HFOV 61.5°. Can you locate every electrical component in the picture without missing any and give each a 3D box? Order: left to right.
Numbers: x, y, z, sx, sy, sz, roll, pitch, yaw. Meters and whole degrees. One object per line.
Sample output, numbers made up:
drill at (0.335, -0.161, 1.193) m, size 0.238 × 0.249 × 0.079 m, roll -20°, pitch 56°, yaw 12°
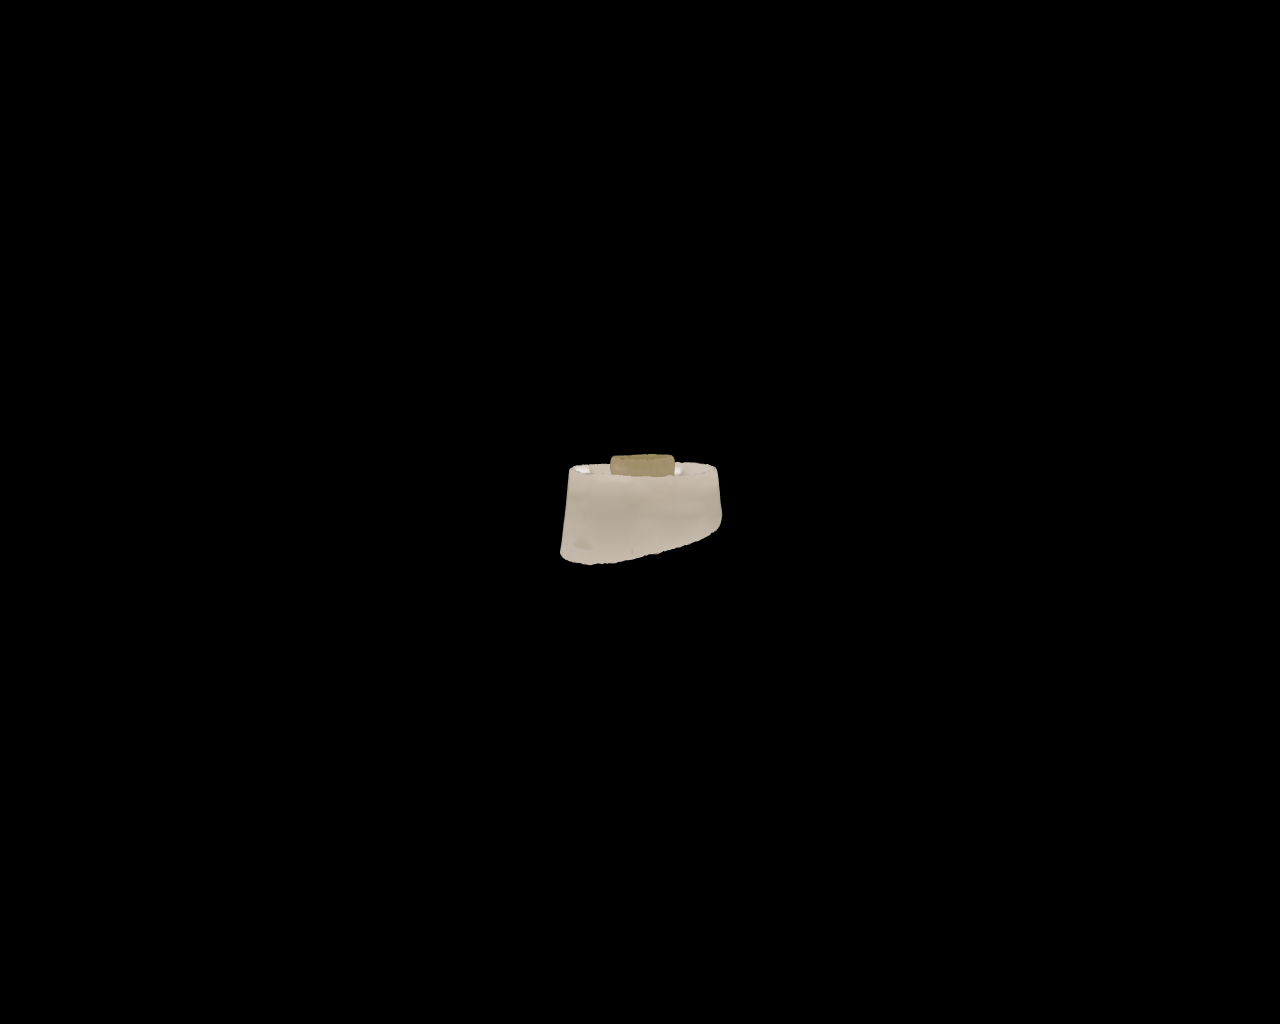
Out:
electrical component at (0.001, -0.003, 0.650) m, size 0.099 × 0.064 × 0.099 m, roll 0°, pitch 8°, yaw 0°
